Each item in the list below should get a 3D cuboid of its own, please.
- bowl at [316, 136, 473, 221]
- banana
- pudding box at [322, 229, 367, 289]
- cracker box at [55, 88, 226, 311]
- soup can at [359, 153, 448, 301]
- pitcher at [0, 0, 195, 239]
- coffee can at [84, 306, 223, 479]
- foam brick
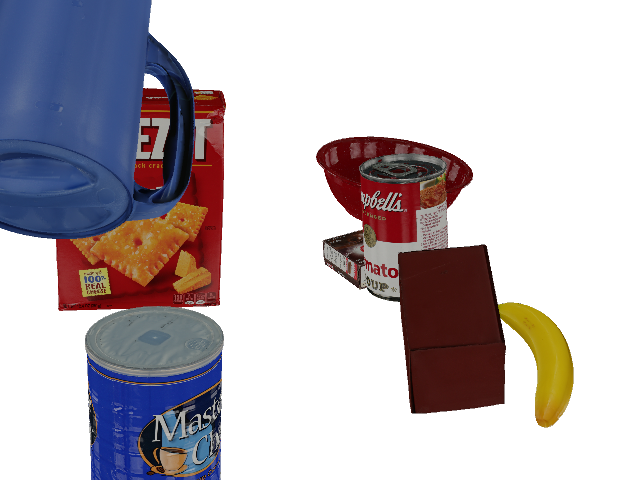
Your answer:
[{"bbox_3d":[0.073,-0.055,1.100,0.162,0.055,0.162,5,24,-2],"label":"bowl"},{"bbox_3d":[0.232,0.123,1.137,0.069,0.037,0.198,-25,34,3],"label":"banana"},{"bbox_3d":[0.073,0.017,1.350,0.113,0.039,0.090,-17,28,-25],"label":"pudding box"},{"bbox_3d":[-0.178,-0.039,1.055,0.164,0.214,0.072,0,21,-10],"label":"cracker box"},{"bbox_3d":[0.067,-0.011,0.844,0.068,0.102,0.068,-3,21,1],"label":"soup can"},{"bbox_3d":[-0.181,-0.129,0.802,0.145,0.243,0.149,-8,-31,20],"label":"pitcher"},{"bbox_3d":[-0.127,0.135,0.820,0.103,0.140,0.103,2,22,-1],"label":"coffee can"},{"bbox_3d":[0.071,0.048,0.587,0.051,0.053,0.078,-4,42,3],"label":"foam brick"}]
